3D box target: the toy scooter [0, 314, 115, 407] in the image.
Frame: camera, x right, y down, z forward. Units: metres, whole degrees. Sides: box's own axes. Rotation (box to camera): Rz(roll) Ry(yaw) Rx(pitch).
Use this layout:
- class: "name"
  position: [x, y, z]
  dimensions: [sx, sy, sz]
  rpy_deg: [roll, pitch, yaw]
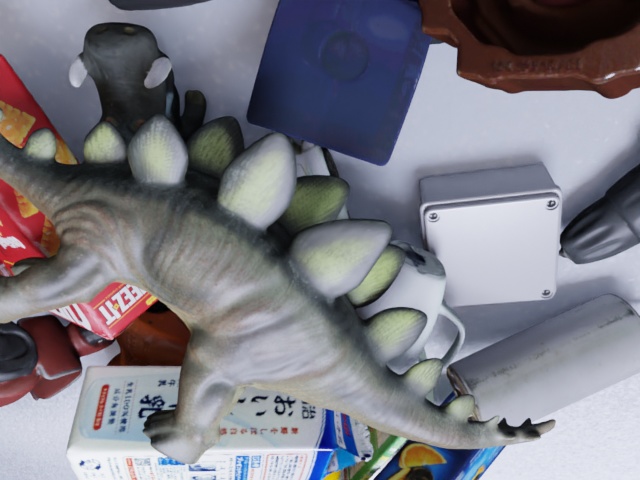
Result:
- class: "toy scooter"
  position: [-0.299, 0.126, 0.543]
  dimensions: [0.135, 0.184, 0.075]
  rpy_deg: [-38, 76, 27]

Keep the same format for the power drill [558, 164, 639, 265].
- class: "power drill"
  position: [0.250, -0.095, 0.376]
  dimensions: [0.232, 0.086, 0.207]
  rpy_deg: [-27, 113, 22]

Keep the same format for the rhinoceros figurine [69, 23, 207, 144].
- class: "rhinoceros figurine"
  position: [-0.136, -0.073, 0.417]
  dimensions: [0.073, 0.112, 0.190]
  rpy_deg: [7, 133, 4]

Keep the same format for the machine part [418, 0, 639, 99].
- class: "machine part"
  position: [0.141, -0.165, 0.299]
  dimensions: [0.180, 0.056, 0.179]
  rpy_deg: [2, 93, 36]

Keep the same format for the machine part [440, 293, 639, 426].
- class: "machine part"
  position: [0.209, 0.116, 0.496]
  dimensions: [0.243, 0.079, 0.079]
  rpy_deg: [-25, 120, -2]

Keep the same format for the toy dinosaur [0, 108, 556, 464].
- class: "toy dinosaur"
  position: [-0.041, 0.044, 0.356]
  dimensions: [0.471, 0.105, 0.198]
  rpy_deg: [39, 98, -17]

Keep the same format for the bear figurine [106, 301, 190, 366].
- class: "bear figurine"
  position: [-0.161, 0.130, 0.555]
  dimensions: [0.132, 0.120, 0.195]
  rpy_deg: [13, 126, -7]

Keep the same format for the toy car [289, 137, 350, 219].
- class: "toy car"
  position: [-0.001, -0.001, 0.482]
  dimensions: [0.074, 0.056, 0.201]
  rpy_deg: [-16, 122, 17]

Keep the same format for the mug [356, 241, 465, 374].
- class: "mug"
  position: [0.068, 0.062, 0.440]
  dimensions: [0.110, 0.081, 0.107]
  rpy_deg: [25, 116, 3]

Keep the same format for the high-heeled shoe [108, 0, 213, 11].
- class: "high-heeled shoe"
  position: [-0.049, -0.231, 0.285]
  dimensions: [0.249, 0.086, 0.145]
  rpy_deg: [-32, 154, 8]

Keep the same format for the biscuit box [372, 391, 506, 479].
- class: "biscuit box"
  position: [0.122, 0.229, 0.549]
  dimensions: [0.063, 0.203, 0.059]
  rpy_deg: [28, 147, 41]

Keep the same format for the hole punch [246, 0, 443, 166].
- class: "hole punch"
  position: [0.014, -0.122, 0.381]
  dimensions: [0.142, 0.092, 0.115]
  rpy_deg: [18, 121, -2]

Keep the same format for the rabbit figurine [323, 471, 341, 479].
- class: "rabbit figurine"
  position: [-0.026, 0.196, 0.575]
  dimensions: [0.162, 0.122, 0.173]
  rpy_deg: [-22, 90, -18]
